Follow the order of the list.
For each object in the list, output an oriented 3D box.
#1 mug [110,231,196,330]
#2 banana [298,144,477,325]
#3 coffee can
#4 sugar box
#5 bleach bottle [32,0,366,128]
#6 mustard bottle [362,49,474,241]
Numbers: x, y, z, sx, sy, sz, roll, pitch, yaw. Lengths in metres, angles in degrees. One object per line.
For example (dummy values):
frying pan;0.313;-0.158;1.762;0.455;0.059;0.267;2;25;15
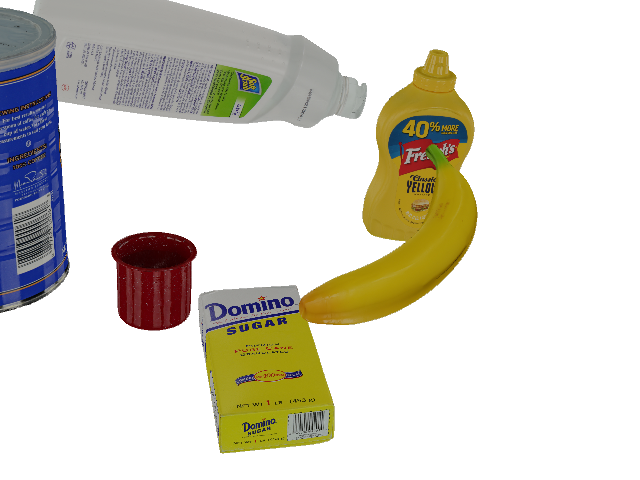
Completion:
mug;-0.193;0.042;1.192;0.093;0.081;0.117;-19;35;-39
banana;0.062;0.007;0.751;0.070;0.037;0.197;26;48;18
coffee can;-0.191;-0.045;0.576;0.103;0.140;0.103;3;27;-2
sugar box;-0.050;0.103;0.905;0.093;0.048;0.176;-4;33;-11
bleach bottle;-0.090;-0.127;0.807;0.250;0.068;0.103;11;-33;-13
mustard bottle;0.101;-0.094;1.053;0.096;0.192;0.058;2;27;-10
